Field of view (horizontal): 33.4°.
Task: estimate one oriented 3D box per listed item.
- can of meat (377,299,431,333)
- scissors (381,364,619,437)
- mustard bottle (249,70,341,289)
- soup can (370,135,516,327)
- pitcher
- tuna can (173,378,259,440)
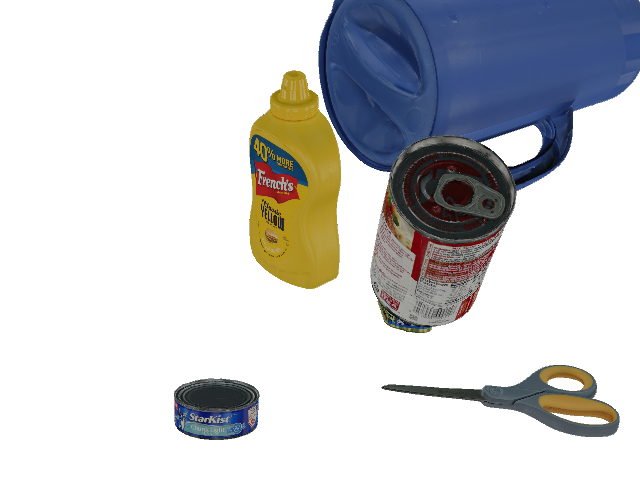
[{"bbox_3d":[0.096,0.043,1.149,0.057,0.084,0.102,6,17,-5],"label":"can of meat"},{"bbox_3d":[0.160,0.127,0.935,0.202,0.016,0.096,13,29,9],"label":"scissors"},{"bbox_3d":[-0.023,-0.057,0.934,0.058,0.192,0.096,-23,40,-33],"label":"mustard bottle"},{"bbox_3d":[0.066,-0.002,0.604,0.068,0.068,0.102,0,-31,-4],"label":"soup can"},{"bbox_3d":[0.133,-0.129,0.801,0.242,0.149,0.145,-16,32,-32],"label":"pitcher"},{"bbox_3d":[-0.105,0.170,1.075,0.086,0.034,0.086,2,13,-1],"label":"tuna can"}]
